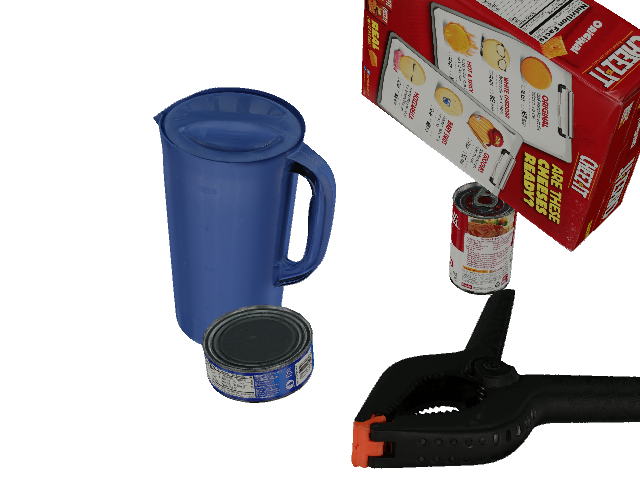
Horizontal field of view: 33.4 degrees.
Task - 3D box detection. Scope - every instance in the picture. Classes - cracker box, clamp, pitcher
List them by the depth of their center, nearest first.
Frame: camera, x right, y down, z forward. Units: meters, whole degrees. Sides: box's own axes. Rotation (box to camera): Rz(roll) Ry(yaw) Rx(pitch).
[{"bbox_3d":[0.098,0.085,0.644,0.209,0.036,0.165,-12,26,-28],"label":"clamp"},{"bbox_3d":[0.127,-0.116,0.750,0.214,0.072,0.164,39,-24,23],"label":"cracker box"},{"bbox_3d":[-0.078,-0.011,1.026,0.144,0.243,0.149,-8,39,-16],"label":"pitcher"}]

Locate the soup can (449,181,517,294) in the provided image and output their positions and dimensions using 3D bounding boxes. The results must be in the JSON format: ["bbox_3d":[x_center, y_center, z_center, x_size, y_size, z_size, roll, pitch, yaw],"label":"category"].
[{"bbox_3d":[0.171,-0.002,1.126,0.068,0.102,0.068,-1,35,1],"label":"soup can"}]

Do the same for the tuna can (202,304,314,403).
[{"bbox_3d":[-0.048,0.088,0.830,0.086,0.034,0.086,-3,31,2],"label":"tuna can"}]
